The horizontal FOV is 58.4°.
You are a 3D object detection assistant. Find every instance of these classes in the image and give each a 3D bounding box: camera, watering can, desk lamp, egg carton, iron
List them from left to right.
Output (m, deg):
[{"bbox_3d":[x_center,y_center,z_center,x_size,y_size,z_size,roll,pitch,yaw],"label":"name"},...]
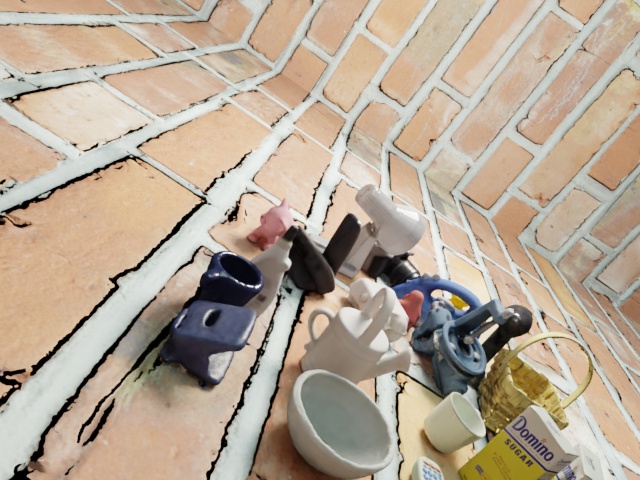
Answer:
[{"bbox_3d":[0.067,0.158,0.919,0.173,0.194,0.100,26,23,-26],"label":"watering can"},{"bbox_3d":[0.112,-0.018,1.330,0.204,0.213,0.117,25,23,-26],"label":"desk lamp"},{"bbox_3d":[0.118,0.145,1.199,0.107,0.069,0.150,22,25,-32],"label":"egg carton"},{"bbox_3d":[0.191,0.060,1.446,0.144,0.100,0.136,7,35,-52],"label":"camera"},{"bbox_3d":[0.289,0.151,1.351,0.258,0.141,0.118,34,21,-6],"label":"iron"}]

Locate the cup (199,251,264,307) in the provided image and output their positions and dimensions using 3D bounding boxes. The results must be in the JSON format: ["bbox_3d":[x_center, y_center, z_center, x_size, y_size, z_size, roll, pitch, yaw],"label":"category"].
[{"bbox_3d":[-0.154,0.079,0.881,0.091,0.095,0.118,45,23,22],"label":"cup"}]

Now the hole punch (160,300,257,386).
[{"bbox_3d":[-0.151,0.128,0.789,0.101,0.091,0.108,33,21,-8],"label":"hole punch"}]

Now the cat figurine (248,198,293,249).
[{"bbox_3d":[-0.089,-0.038,1.195,0.067,0.117,0.128,36,21,-2],"label":"cat figurine"}]

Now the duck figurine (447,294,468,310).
[{"bbox_3d":[0.367,0.173,1.503,0.078,0.086,0.104,14,30,-45],"label":"duck figurine"}]

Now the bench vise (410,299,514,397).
[{"bbox_3d":[0.284,0.180,1.171,0.122,0.219,0.207,15,30,-44],"label":"bench vise"}]

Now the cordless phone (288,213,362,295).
[{"bbox_3d":[0.011,0.004,1.167,0.094,0.185,0.147,13,31,-46],"label":"cordless phone"}]

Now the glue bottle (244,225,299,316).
[{"bbox_3d":[-0.085,0.044,0.953,0.078,0.173,0.037,34,21,-7],"label":"glue bottle"}]

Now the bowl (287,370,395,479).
[{"bbox_3d":[0.016,0.264,0.784,0.168,0.074,0.167,31,22,-13],"label":"bowl"}]

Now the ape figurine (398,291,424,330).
[{"bbox_3d":[0.199,0.151,1.279,0.078,0.092,0.076,34,21,-7],"label":"ape figurine"}]

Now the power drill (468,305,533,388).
[{"bbox_3d":[0.390,0.223,1.260,0.075,0.208,0.230,43,22,18],"label":"power drill"}]
